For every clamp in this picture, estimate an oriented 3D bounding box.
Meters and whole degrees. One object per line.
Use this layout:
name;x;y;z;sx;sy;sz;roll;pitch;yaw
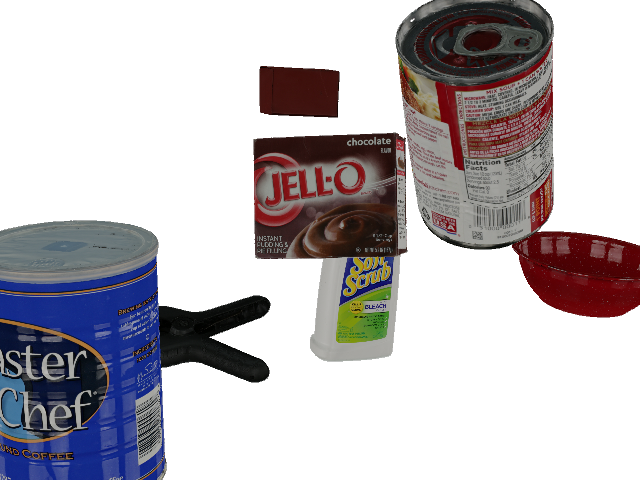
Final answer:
clamp;-0.127;0.089;1.051;0.171;0.039;0.120;7;27;4

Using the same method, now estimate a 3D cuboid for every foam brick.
foam brick;-0.024;-0.162;1.162;0.078;0.051;0.053;0;11;-18

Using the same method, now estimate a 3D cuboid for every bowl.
bowl;0.275;0.038;1.100;0.162;0.055;0.162;5;17;-2

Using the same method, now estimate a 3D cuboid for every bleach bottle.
bleach bottle;0.044;0.014;1.263;0.102;0.251;0.068;-2;16;-17

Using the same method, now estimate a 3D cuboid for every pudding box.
pudding box;0.007;-0.032;0.790;0.114;0.090;0.039;-1;1;16

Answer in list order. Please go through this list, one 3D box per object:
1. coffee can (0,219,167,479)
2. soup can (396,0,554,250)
coffee can;-0.141;0.068;0.604;0.103;0.140;0.103;0;15;0
soup can;0.074;-0.054;0.493;0.068;0.102;0.068;-7;43;6
